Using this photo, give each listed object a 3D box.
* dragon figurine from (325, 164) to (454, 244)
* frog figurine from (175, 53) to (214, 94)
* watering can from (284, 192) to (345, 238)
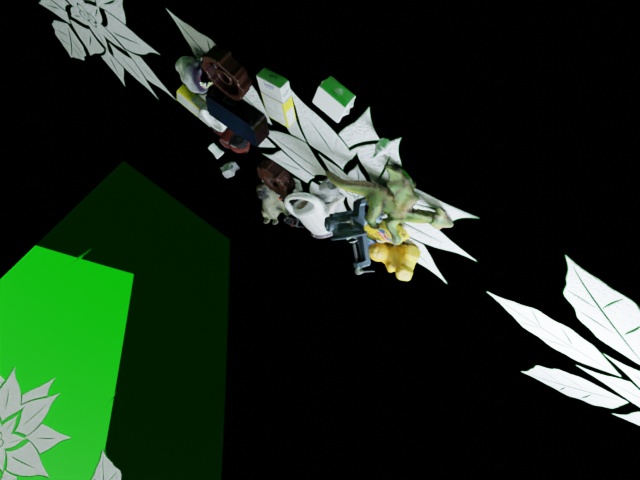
[{"bbox_3d":[0.199,-0.139,1.502,0.412,0.124,0.237,36,145,8],"label":"dragon figurine"},{"bbox_3d":[-0.424,-0.548,1.692,0.160,0.123,0.136,14,171,31],"label":"frog figurine"},{"bbox_3d":[0.006,-0.099,1.972,0.348,0.106,0.220,5,144,47],"label":"watering can"}]
